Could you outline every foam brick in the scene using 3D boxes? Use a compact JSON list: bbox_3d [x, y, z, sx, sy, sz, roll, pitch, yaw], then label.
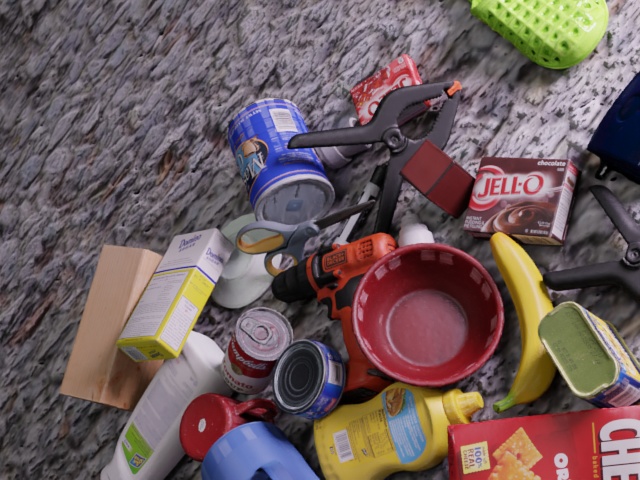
[{"bbox_3d":[0.138,-0.068,1.206,0.051,0.078,0.053,-51,52,8],"label":"foam brick"}]

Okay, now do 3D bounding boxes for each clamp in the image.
[{"bbox_3d":[0.076,-0.121,1.259,0.164,0.036,0.210,42,94,-3],"label":"clamp"},{"bbox_3d":[0.307,0.027,1.062,0.172,0.039,0.120,36,96,41],"label":"clamp"}]

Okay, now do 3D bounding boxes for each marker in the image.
[{"bbox_3d":[0.051,-0.039,1.298,0.020,0.020,0.121,30,90,41],"label":"marker"}]

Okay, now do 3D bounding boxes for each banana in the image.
[{"bbox_3d":[0.211,0.084,1.097,0.037,0.069,0.198,134,144,-56],"label":"banana"}]

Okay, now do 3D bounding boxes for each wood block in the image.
[{"bbox_3d":[-0.259,0.119,1.422,0.091,0.090,0.206,4,75,38],"label":"wood block"}]

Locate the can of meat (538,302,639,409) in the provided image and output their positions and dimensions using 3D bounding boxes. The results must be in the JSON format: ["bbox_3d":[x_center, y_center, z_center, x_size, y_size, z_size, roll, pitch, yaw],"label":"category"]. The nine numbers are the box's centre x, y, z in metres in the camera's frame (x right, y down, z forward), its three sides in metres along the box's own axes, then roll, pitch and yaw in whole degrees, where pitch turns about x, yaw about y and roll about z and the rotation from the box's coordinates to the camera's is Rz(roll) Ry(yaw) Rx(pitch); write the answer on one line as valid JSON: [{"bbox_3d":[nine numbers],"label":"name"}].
[{"bbox_3d":[0.263,0.115,1.029,0.057,0.083,0.102,-40,52,18],"label":"can of meat"}]

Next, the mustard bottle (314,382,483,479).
[{"bbox_3d":[0.087,0.202,1.142,0.192,0.058,0.096,-26,65,26],"label":"mustard bottle"}]

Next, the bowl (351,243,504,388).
[{"bbox_3d":[0.115,0.087,1.148,0.162,0.055,0.162,-2,68,6],"label":"bowl"}]

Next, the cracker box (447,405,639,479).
[{"bbox_3d":[0.228,0.249,1.007,0.214,0.072,0.164,-13,64,32],"label":"cracker box"}]

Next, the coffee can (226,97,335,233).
[{"bbox_3d":[-0.051,-0.095,1.345,0.103,0.102,0.140,-36,53,20],"label":"coffee can"}]

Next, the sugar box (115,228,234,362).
[{"bbox_3d":[-0.182,0.069,1.353,0.094,0.048,0.176,-9,43,45],"label":"sugar box"}]

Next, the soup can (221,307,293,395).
[{"bbox_3d":[-0.076,0.132,1.258,0.102,0.068,0.068,116,148,-55],"label":"soup can"}]

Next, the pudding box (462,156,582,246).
[{"bbox_3d":[0.218,-0.043,1.159,0.114,0.039,0.090,6,75,39],"label":"pudding box"}]

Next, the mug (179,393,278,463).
[{"bbox_3d":[-0.104,0.223,1.265,0.117,0.081,0.093,-34,54,22],"label":"mug"}]

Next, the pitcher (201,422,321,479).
[{"bbox_3d":[-0.034,0.303,1.139,0.149,0.144,0.243,-56,45,15],"label":"pitcher"}]

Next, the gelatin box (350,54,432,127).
[{"bbox_3d":[0.086,-0.176,1.322,0.089,0.030,0.073,-31,55,24],"label":"gelatin box"}]

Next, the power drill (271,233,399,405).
[{"bbox_3d":[0.016,0.097,1.242,0.185,0.057,0.187,-23,60,37],"label":"power drill"}]

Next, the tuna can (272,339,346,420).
[{"bbox_3d":[-0.013,0.154,1.181,0.086,0.033,0.086,-20,60,39],"label":"tuna can"}]

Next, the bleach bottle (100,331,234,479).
[{"bbox_3d":[-0.207,0.241,1.350,0.251,0.068,0.103,-53,49,10],"label":"bleach bottle"}]

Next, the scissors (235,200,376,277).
[{"bbox_3d":[-0.008,0.002,1.291,0.202,0.096,0.016,-8,38,27],"label":"scissors"}]
